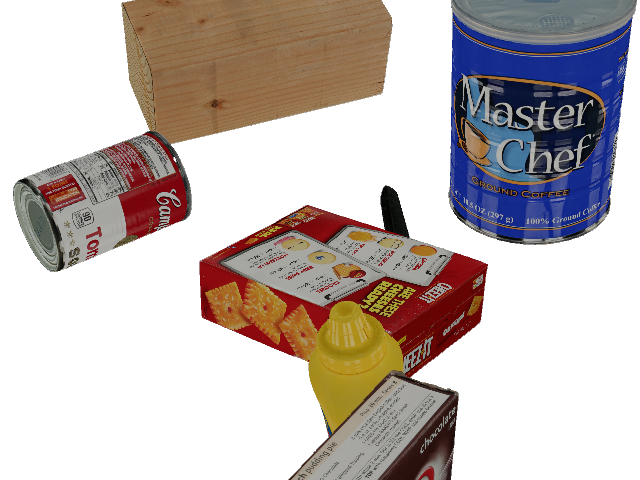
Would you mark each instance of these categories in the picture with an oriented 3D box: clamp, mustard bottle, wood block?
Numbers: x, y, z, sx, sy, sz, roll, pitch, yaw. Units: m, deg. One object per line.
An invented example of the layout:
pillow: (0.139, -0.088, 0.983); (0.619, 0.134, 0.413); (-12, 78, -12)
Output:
clamp: (0.072, 0.023, 1.172); (0.164, 0.036, 0.210); (-15, 50, -33)
mustard bottle: (0.029, 0.112, 0.674); (0.058, 0.191, 0.096); (-7, 40, 5)
wood block: (-0.054, -0.161, 0.905); (0.205, 0.090, 0.091); (-15, -35, -16)

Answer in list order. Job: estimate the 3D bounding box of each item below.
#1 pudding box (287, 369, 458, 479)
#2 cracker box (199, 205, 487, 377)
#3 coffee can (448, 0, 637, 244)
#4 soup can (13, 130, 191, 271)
pudding box: (0.017, 0.123, 0.456); (0.039, 0.090, 0.113); (18, 36, 25)
cracker box: (0.020, 0.048, 0.986); (0.214, 0.072, 0.163); (19, 32, 33)
coffee can: (0.129, -0.083, 0.641); (0.103, 0.140, 0.103); (-3, 37, 2)
soup can: (-0.149, -0.028, 0.731); (0.102, 0.068, 0.069); (-25, 13, -30)
